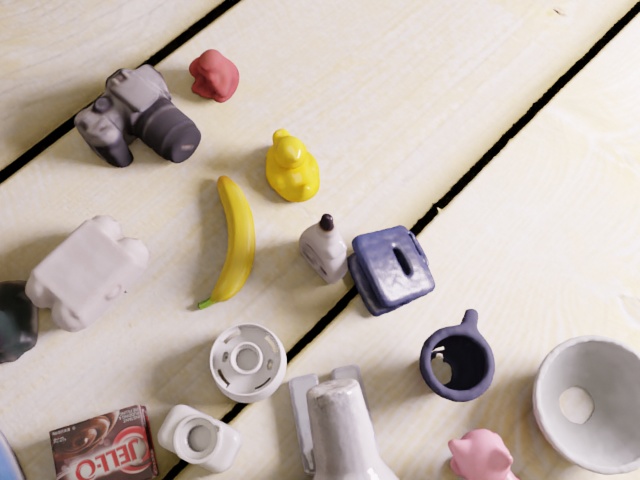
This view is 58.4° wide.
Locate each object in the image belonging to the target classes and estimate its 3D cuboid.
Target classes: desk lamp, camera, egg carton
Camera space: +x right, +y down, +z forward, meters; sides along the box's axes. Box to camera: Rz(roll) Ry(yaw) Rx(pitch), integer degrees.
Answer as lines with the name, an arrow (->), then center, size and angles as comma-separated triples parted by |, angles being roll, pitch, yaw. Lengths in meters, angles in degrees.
desk lamp -> 0.024, 0.238, 0.633 | 0.118, 0.213, 0.203 | -12, 73, -6
camera -> -0.250, -0.165, 0.812 | 0.136, 0.101, 0.143 | 39, 75, 10
egg carton -> -0.304, 0.044, 0.758 | 0.107, 0.069, 0.150 | 38, 74, 10

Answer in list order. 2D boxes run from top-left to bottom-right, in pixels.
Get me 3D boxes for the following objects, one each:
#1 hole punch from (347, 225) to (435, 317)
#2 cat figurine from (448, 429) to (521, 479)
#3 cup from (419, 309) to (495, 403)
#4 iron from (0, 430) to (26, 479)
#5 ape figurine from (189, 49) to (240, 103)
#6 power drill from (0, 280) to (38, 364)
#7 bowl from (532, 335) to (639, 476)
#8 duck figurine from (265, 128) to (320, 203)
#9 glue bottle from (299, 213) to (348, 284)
hole punch -> 0.097, 0.034, 0.768 | 0.101, 0.091, 0.108 | -23, 74, -9
cat figurine -> 0.206, 0.275, 0.679 | 0.067, 0.118, 0.127 | -39, 77, -13
cup -> 0.169, 0.149, 0.731 | 0.091, 0.095, 0.118 | 20, 72, 4
iron -> -0.424, 0.271, 0.640 | 0.258, 0.141, 0.119 | 44, 75, 11
ape figurine -> -0.158, -0.249, 0.849 | 0.076, 0.092, 0.077 | -23, 74, -9
power drill -> -0.412, 0.069, 0.672 | 0.075, 0.208, 0.229 | -8, 72, -5
bowl -> 0.342, 0.209, 0.730 | 0.167, 0.075, 0.167 | 1, 72, -2
duck figurine -> -0.039, -0.110, 0.812 | 0.077, 0.086, 0.104 | -24, 74, -10
glue bottle -> 0.007, 0.003, 0.731 | 0.037, 0.173, 0.078 | -37, 77, -13
